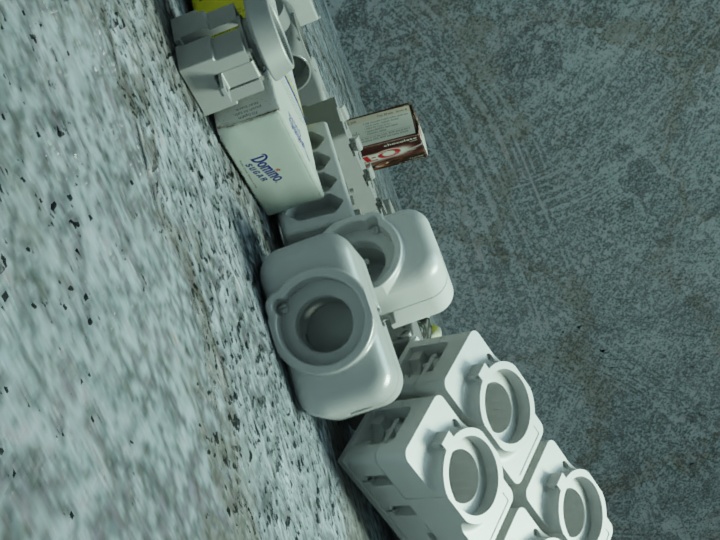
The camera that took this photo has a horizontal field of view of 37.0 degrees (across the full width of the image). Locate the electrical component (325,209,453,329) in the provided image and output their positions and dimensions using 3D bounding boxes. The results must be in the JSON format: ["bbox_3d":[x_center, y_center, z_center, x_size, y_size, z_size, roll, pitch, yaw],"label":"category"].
[{"bbox_3d":[0.005,0.004,0.677,0.059,0.095,0.053,62,10,-58],"label":"electrical component"}]

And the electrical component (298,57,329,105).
[{"bbox_3d":[-0.046,-0.143,0.971,0.079,0.043,0.077,49,22,-75],"label":"electrical component"}]

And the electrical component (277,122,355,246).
[{"bbox_3d":[-0.033,-0.042,0.727,0.075,0.047,0.083,83,-9,-59],"label":"electrical component"}]

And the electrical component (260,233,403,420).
[{"bbox_3d":[-0.016,0.031,0.588,0.059,0.054,0.095,48,23,-76],"label":"electrical component"}]

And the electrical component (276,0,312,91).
[{"bbox_3d":[-0.073,-0.199,0.889,0.079,0.044,0.077,64,8,-51],"label":"electrical component"}]

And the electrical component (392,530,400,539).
[{"bbox_3d":[0.048,0.177,0.718,0.047,0.055,0.055,-92,162,-61],"label":"electrical component"}]

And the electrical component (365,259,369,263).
[{"bbox_3d":[0.000,0.000,0.827,0.055,0.047,0.055,-4,90,-70],"label":"electrical component"}]

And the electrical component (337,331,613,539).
[{"bbox_3d":[0.082,0.140,0.667,0.186,0.060,0.105,54,47,-22],"label":"electrical component"}]

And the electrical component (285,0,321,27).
[{"bbox_3d":[-0.082,-0.257,0.930,0.096,0.061,0.061,62,10,-56],"label":"electrical component"}]

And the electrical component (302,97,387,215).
[{"bbox_3d":[-0.025,-0.076,0.836,0.121,0.063,0.078,62,10,-57],"label":"electrical component"}]

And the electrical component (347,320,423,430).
[{"bbox_3d":[0.015,0.067,0.729,0.096,0.062,0.061,-93,162,-72],"label":"electrical component"}]

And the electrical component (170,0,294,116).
[{"bbox_3d":[-0.069,-0.121,0.592,0.048,0.055,0.066,63,9,-52],"label":"electrical component"}]

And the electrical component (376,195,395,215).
[{"bbox_3d":[0.007,-0.040,1.041,0.108,0.060,0.108,-20,90,-85],"label":"electrical component"}]
